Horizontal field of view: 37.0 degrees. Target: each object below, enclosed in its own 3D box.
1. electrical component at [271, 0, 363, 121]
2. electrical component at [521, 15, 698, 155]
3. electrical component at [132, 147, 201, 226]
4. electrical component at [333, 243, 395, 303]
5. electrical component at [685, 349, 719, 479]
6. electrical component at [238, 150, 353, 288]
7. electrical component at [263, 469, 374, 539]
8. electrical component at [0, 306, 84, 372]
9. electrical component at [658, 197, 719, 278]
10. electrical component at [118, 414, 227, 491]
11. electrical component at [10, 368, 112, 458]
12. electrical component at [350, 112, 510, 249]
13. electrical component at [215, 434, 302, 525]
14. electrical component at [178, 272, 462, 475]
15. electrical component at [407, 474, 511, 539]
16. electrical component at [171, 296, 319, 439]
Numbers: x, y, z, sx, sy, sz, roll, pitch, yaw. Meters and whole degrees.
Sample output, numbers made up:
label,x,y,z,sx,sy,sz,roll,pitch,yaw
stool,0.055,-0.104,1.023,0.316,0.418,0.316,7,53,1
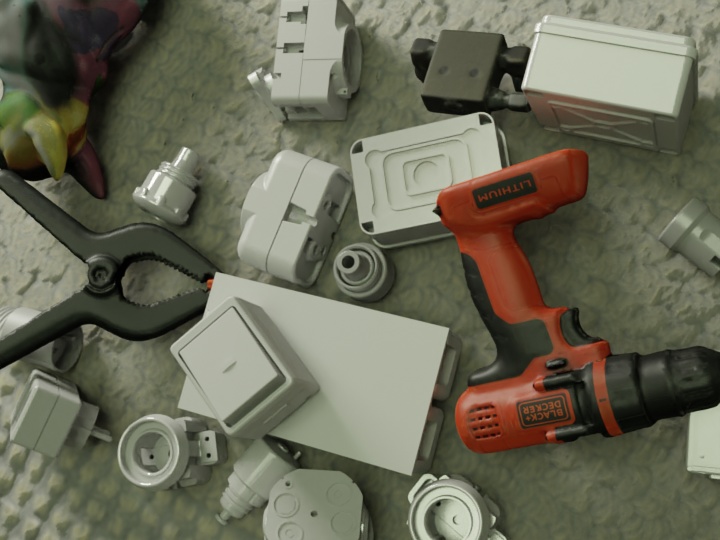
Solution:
label,x,y,z,sx,sy,sz,roll,pitch,yaw
electrical component,-0.032,-0.169,0.861,0.056,0.050,0.089,2,80,18
electrical component,0.178,-0.128,0.757,0.109,0.109,0.056,14,86,19
electrical component,-0.153,-0.070,0.882,0.048,0.048,0.062,25,81,20
electrical component,0.000,0.000,0.810,0.043,0.062,0.043,-3,78,16
electrical component,0.251,0.101,0.717,0.062,0.061,0.096,3,87,18
electrical component,-0.053,-0.041,0.839,0.059,0.054,0.095,21,86,20
electrical component,-0.031,0.185,0.777,0.080,0.051,0.080,-2,56,3
electrical component,-0.277,0.054,0.894,0.081,0.043,0.043,13,83,19
electrical component,0.240,-0.022,0.754,0.046,0.040,0.040,42,93,14
electrical component,-0.150,0.141,0.831,0.078,0.057,0.058,-11,76,15
electrical component,-0.233,0.119,0.857,0.076,0.083,0.047,26,87,-18
electrical component,0.056,-0.065,0.809,0.113,0.057,0.078,-11,76,14
electrical component,-0.080,0.160,0.814,0.040,0.040,0.078,42,93,20
electrical component,-0.028,0.077,0.804,0.186,0.060,0.105,13,83,19
electrical component,0.066,0.176,0.757,0.078,0.057,0.058,39,92,20
electrical component,-0.086,0.064,0.759,0.062,0.061,0.096,-40,71,6
